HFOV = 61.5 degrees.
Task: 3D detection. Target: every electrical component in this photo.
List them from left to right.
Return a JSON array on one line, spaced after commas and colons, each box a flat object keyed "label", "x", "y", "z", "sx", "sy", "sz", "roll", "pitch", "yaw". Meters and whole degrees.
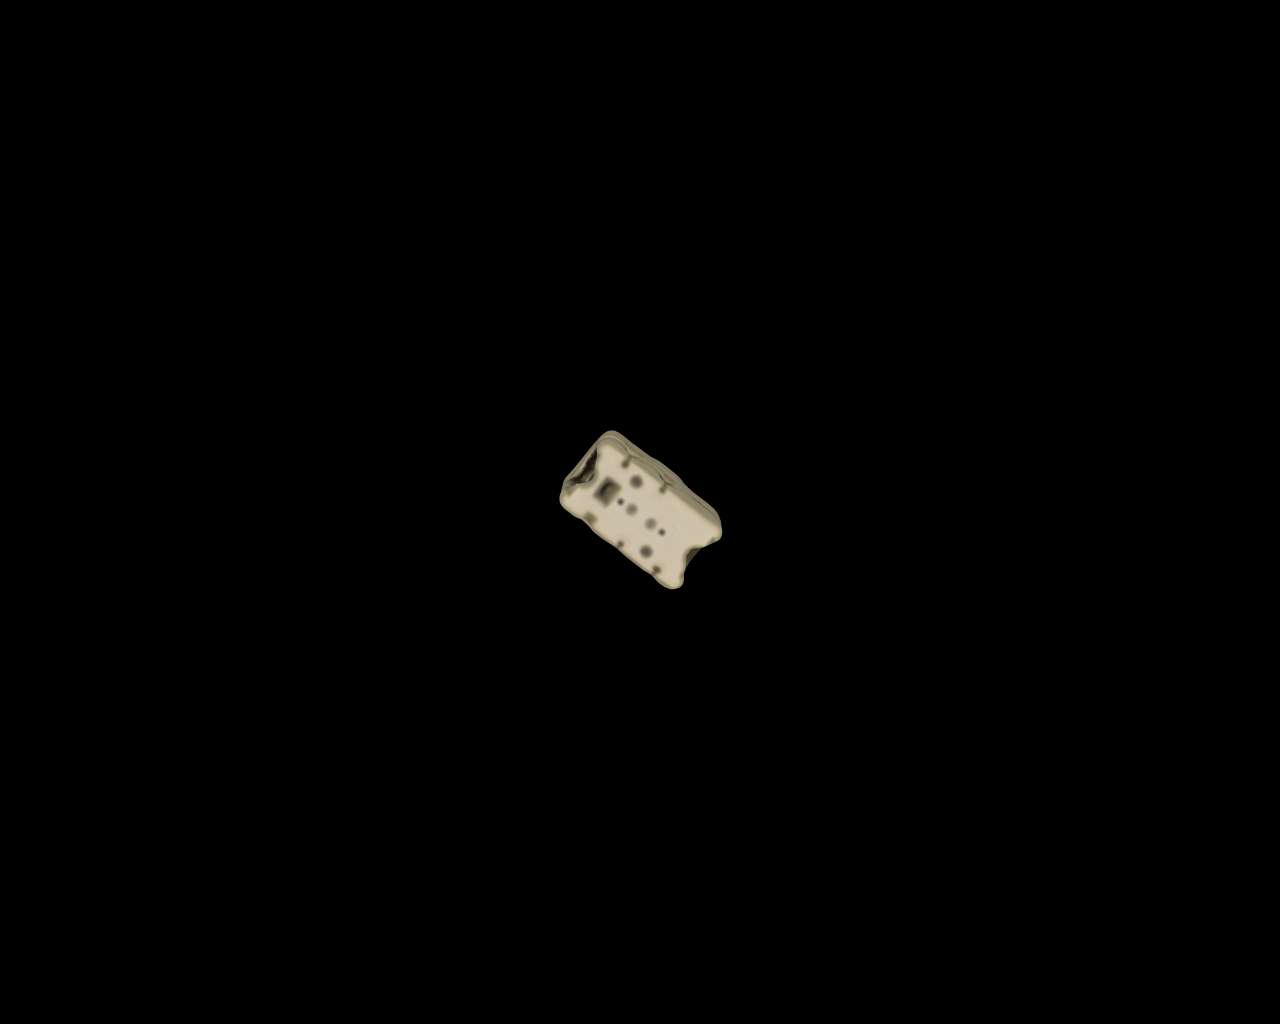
[{"label": "electrical component", "x": 0.001, "y": -0.003, "z": 0.650, "sx": 0.089, "sy": 0.050, "sz": 0.056, "roll": 38, "pitch": 9, "yaw": -7}]
